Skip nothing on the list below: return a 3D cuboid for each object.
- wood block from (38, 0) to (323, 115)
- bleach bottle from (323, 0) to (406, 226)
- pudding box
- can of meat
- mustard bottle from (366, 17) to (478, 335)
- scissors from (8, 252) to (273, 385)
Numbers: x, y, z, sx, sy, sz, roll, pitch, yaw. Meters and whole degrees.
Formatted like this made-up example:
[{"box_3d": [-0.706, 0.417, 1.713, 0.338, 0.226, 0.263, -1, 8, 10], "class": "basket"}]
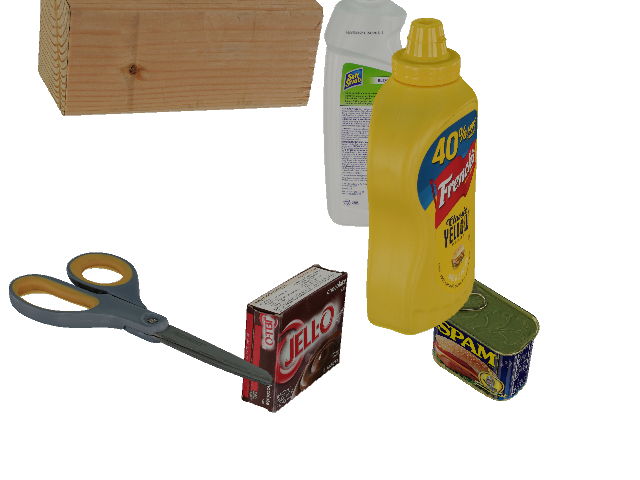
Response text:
[{"box_3d": [-0.113, -0.162, 0.861, 0.205, 0.091, 0.090, -6, 35, -26], "class": "wood block"}, {"box_3d": [0.054, -0.136, 1.037, 0.102, 0.251, 0.068, -3, 32, -4], "class": "bleach bottle"}, {"box_3d": [-0.021, 0.080, 0.901, 0.039, 0.090, 0.113, 16, 25, 24], "class": "pudding box"}, {"box_3d": [0.155, 0.097, 1.027, 0.102, 0.084, 0.057, 33, 57, 29], "class": "can of meat"}, {"box_3d": [0.065, -0.043, 0.667, 0.058, 0.192, 0.096, 16, 33, 32], "class": "mustard bottle"}, {"box_3d": [-0.111, 0.047, 0.717, 0.202, 0.016, 0.096, 12, 29, 14], "class": "scissors"}]
